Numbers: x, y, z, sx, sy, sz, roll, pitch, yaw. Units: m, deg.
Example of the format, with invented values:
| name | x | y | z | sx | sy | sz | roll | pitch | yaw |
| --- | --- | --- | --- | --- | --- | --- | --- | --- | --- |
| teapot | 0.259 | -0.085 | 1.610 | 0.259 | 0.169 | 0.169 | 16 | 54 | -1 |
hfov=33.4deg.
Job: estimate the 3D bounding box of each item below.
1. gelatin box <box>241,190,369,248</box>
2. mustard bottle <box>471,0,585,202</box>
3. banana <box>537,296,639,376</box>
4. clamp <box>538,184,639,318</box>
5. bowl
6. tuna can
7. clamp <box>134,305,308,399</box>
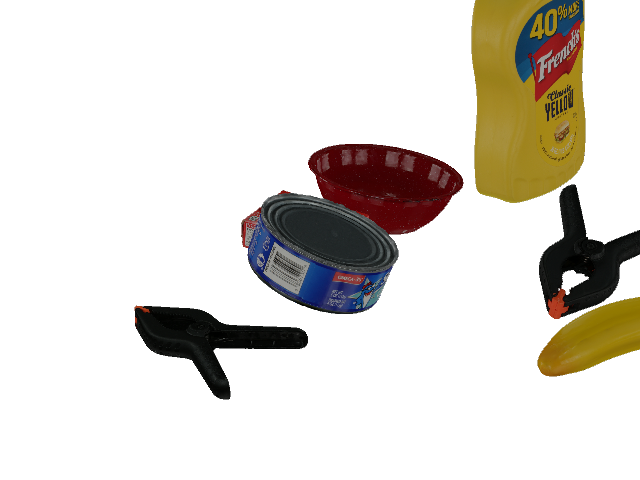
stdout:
| name | x | y | z | sx | sy | sz | roll | pitch | yaw |
| --- | --- | --- | --- | --- | --- | --- | --- | --- | --- |
| gelatin box | -0.013 | -0.009 | 0.924 | 0.089 | 0.030 | 0.073 | 18 | 31 | 22 |
| mustard bottle | 0.142 | -0.128 | 0.722 | 0.096 | 0.191 | 0.058 | -29 | 35 | -35 |
| banana | 0.249 | 0.066 | 0.766 | 0.197 | 0.037 | 0.069 | -1 | 33 | -2 |
| clamp | 0.268 | 0.009 | 1.093 | 0.120 | 0.039 | 0.171 | 29 | 52 | 32 |
| bowl | 0.065 | -0.049 | 1.110 | 0.162 | 0.055 | 0.162 | 6 | 23 | -3 |
| tuna can | 0.001 | 0.007 | 0.634 | 0.086 | 0.034 | 0.086 | 17 | 25 | -8 |
| clamp | -0.141 | 0.121 | 1.248 | 0.210 | 0.036 | 0.164 | 13 | 24 | 23 |
